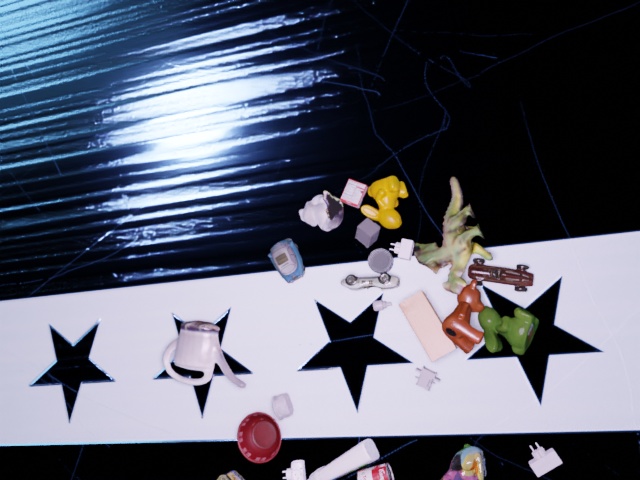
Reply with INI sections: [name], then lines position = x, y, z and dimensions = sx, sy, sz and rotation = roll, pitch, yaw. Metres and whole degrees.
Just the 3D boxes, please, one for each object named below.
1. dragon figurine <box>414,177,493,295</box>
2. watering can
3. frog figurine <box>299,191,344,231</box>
[dragon figurine]
position = 0.416, -0.004, 1.702
dimensions = 0.241, 0.120, 0.420
rotation = -27, 51, 18
[watering can]
position = -0.406, 0.408, 1.843
dimensions = 0.347, 0.103, 0.226
rotation = 3, 78, 19
[frog figurine]
position = 0.006, -0.094, 1.858
dimensions = 0.157, 0.124, 0.138
rotation = -32, 78, 46
